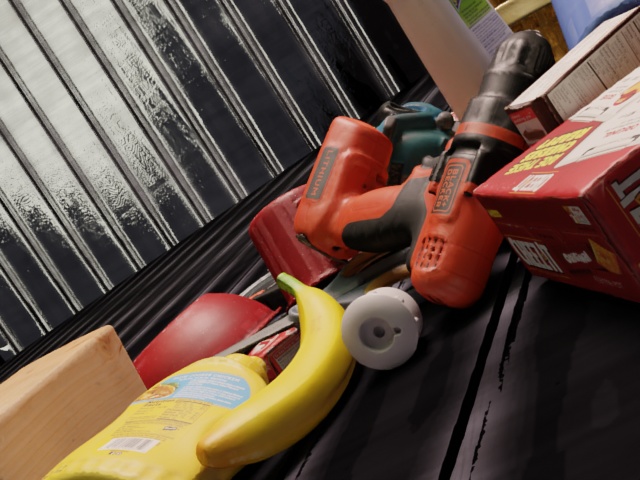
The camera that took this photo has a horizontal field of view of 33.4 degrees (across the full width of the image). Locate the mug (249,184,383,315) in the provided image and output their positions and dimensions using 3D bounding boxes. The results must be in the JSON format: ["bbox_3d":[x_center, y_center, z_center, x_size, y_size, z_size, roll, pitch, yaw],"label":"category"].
[{"bbox_3d":[-0.006,0.001,0.886,0.093,0.081,0.117,-27,-16,-16],"label":"mug"}]

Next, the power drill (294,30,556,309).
[{"bbox_3d":[0.068,-0.050,0.722,0.188,0.057,0.184,4,69,58],"label":"power drill"}]

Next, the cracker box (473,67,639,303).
[{"bbox_3d":[0.200,-0.060,0.536,0.213,0.072,0.164,-37,7,-4],"label":"cracker box"}]

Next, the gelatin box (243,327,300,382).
[{"bbox_3d":[-0.013,0.073,0.813,0.089,0.030,0.073,-38,8,-21],"label":"gelatin box"}]

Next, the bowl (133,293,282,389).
[{"bbox_3d":[-0.106,0.095,0.878,0.162,0.055,0.162,-45,-2,-2],"label":"bowl"}]

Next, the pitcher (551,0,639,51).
[{"bbox_3d":[0.231,-0.221,0.818,0.145,0.149,0.243,-45,30,36],"label":"pitcher"}]

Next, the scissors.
[{"bbox_3d":[0.004,0.055,0.755,0.201,0.016,0.096,-34,28,-18],"label":"scissors"}]

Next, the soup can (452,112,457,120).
[{"bbox_3d":[0.097,-0.077,1.013,0.102,0.068,0.068,-18,12,15],"label":"soup can"}]

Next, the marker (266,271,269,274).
[{"bbox_3d":[-0.046,0.032,1.127,0.020,0.020,0.121,-39,-10,-26],"label":"marker"}]

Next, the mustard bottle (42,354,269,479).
[{"bbox_3d":[-0.081,0.121,0.667,0.096,0.058,0.191,-4,18,25],"label":"mustard bottle"}]

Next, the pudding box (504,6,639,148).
[{"bbox_3d":[0.179,-0.077,0.654,0.113,0.090,0.039,-40,10,-29],"label":"pudding box"}]

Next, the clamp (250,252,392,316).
[{"bbox_3d":[0.014,0.022,0.976,0.171,0.039,0.120,-35,1,-6],"label":"clamp"}]

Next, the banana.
[{"bbox_3d":[-0.016,0.083,0.663,0.070,0.037,0.197,4,27,12],"label":"banana"}]

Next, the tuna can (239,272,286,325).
[{"bbox_3d":[-0.049,0.057,1.059,0.086,0.034,0.086,-35,8,5],"label":"tuna can"}]

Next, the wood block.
[{"bbox_3d":[-0.193,0.143,0.713,0.090,0.091,0.206,-26,7,16],"label":"wood block"}]

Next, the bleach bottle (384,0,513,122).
[{"bbox_3d":[0.111,-0.156,0.826,0.068,0.251,0.102,-31,9,33],"label":"bleach bottle"}]
